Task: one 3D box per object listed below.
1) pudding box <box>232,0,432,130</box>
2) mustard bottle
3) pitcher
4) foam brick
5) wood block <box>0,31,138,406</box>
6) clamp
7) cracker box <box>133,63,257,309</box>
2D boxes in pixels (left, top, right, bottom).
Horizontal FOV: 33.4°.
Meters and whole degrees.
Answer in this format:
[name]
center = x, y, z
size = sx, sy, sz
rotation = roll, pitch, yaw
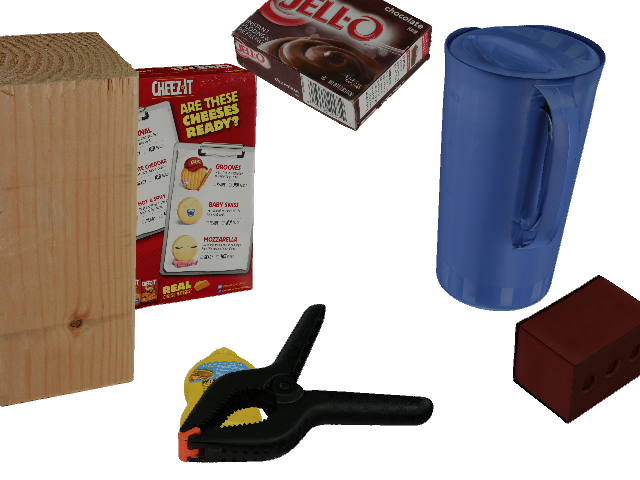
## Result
[pudding box]
center = 0.008, -0.139, 0.756
size = 0.114, 0.090, 0.039
rotation = 34, -25, 21
[mustard bottle]
center = -0.121, 0.189, 1.315
size = 0.096, 0.058, 0.191
rotation = -3, 27, -3
[pitcher]
center = 0.168, -0.057, 0.937
size = 0.145, 0.243, 0.149
rotation = 19, 35, 27
[foam brick]
center = 0.169, 0.069, 0.685
size = 0.078, 0.053, 0.051
rotation = -27, 42, -26
[wood block]
center = -0.168, -0.014, 0.654
size = 0.090, 0.206, 0.090
rotation = -8, 30, -26
[clamp]
center = -0.021, 0.137, 0.894
size = 0.209, 0.036, 0.165
rotation = -27, 45, -36
[cracker box]
center = -0.146, -0.050, 0.987
size = 0.163, 0.214, 0.072
rotation = -9, 20, -29
